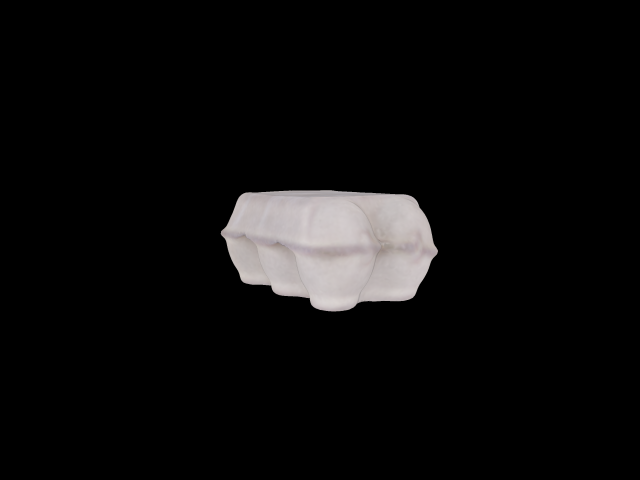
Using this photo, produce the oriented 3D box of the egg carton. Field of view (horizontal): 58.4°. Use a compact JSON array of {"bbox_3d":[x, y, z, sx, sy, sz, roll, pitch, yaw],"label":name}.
[{"bbox_3d":[0.004,0.001,0.400,0.107,0.069,0.149,-5,8,-35],"label":"egg carton"}]
